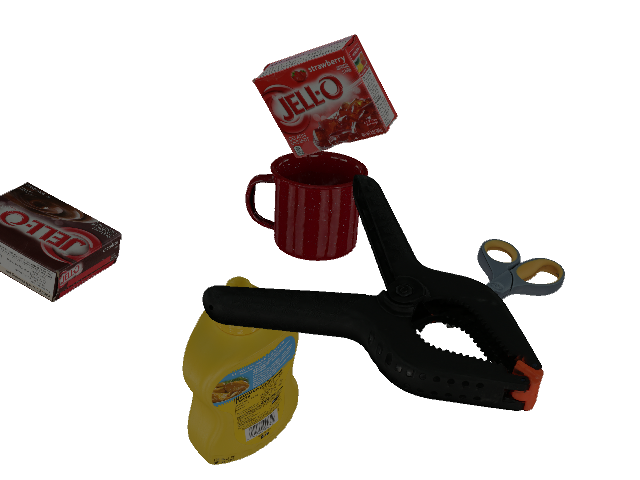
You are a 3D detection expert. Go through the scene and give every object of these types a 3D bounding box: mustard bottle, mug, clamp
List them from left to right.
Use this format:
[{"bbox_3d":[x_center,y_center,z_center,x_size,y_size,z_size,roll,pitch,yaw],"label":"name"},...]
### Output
[{"bbox_3d":[-0.061,0.094,0.826,0.096,0.192,0.058,-30,57,-25],"label":"mustard bottle"},{"bbox_3d":[-0.015,-0.034,1.032,0.117,0.081,0.093,5,26,4],"label":"mug"},{"bbox_3d":[0.041,0.046,0.673,0.164,0.036,0.210,-33,54,-29],"label":"clamp"}]

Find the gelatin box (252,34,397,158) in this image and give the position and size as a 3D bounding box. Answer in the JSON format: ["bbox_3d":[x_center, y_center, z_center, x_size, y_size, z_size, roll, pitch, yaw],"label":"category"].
[{"bbox_3d":[0.003,-0.108,0.812,0.089,0.073,0.030,-12,29,34],"label":"gelatin box"}]

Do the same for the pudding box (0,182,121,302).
[{"bbox_3d":[-0.248,0.000,0.943,0.114,0.039,0.089,25,31,17],"label":"pudding box"}]

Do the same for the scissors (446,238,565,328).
[{"bbox_3d":[0.156,0.037,1.018,0.201,0.016,0.096,-11,38,-41],"label":"scissors"}]
